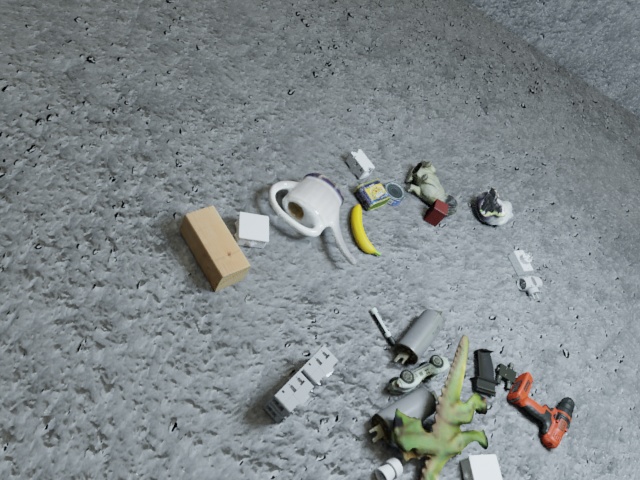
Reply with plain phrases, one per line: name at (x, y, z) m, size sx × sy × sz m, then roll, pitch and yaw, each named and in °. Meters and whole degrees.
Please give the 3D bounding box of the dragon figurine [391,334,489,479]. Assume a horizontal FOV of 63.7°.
dragon figurine at (0.288, 0.455, 1.291) m, size 0.243 × 0.121 × 0.412 m, roll -1°, pitch 85°, yaw -28°

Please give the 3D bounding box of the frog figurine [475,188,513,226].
frog figurine at (0.658, -0.114, 1.944) m, size 0.139 × 0.121 × 0.158 m, roll 55°, pitch 17°, yaw 26°

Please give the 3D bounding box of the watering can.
watering can at (0.005, -0.080, 1.592) m, size 0.348 × 0.102 × 0.229 m, roll 36°, pitch 49°, yaw 3°
